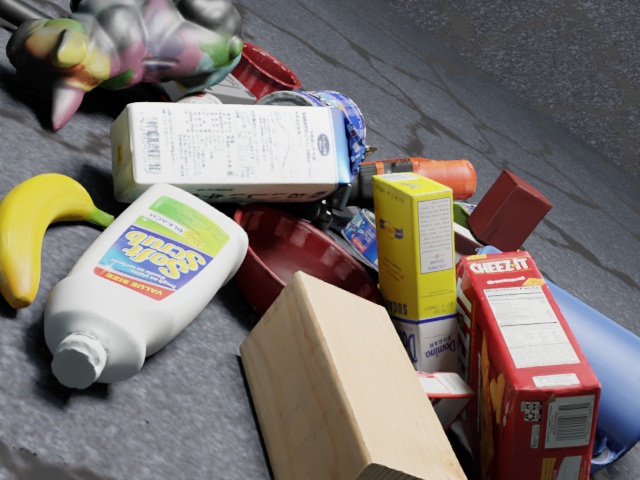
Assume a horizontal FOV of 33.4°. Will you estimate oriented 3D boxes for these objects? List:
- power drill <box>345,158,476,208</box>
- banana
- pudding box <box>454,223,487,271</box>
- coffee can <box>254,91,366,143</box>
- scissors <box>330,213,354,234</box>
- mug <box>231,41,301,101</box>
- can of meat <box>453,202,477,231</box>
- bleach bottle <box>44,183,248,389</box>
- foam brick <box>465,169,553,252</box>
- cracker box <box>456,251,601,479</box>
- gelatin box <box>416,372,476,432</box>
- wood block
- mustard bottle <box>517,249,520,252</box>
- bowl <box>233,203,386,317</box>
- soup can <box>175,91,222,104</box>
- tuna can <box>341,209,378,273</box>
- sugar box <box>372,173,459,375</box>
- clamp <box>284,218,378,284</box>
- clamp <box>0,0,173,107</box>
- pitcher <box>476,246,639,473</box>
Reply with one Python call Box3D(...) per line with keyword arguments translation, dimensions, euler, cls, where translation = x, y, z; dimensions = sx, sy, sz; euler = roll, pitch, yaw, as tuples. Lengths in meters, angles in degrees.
Box3D(translation=(0.079, -0.065, 1.250), dimensions=(0.184, 0.057, 0.187), euler=(-2, 5, -1), cls="power drill")
Box3D(translation=(-0.203, -0.011, 0.779), dimensions=(0.069, 0.037, 0.197), euler=(34, 20, -4), cls="banana")
Box3D(translation=(0.131, 0.023, 1.190), dimensions=(0.113, 0.090, 0.039), euler=(24, 23, -33), cls="pudding box")
Box3D(translation=(-0.016, -0.124, 1.256), dimensions=(0.103, 0.103, 0.140), euler=(41, 20, 11), cls="coffee can")
Box3D(translation=(0.013, -0.029, 1.221), dimensions=(0.201, 0.016, 0.096), euler=(33, 18, -8), cls="scissors")
Box3D(translation=(-0.091, -0.191, 1.310), dimensions=(0.117, 0.082, 0.093), euler=(48, 23, 29), cls="mug")
Box3D(translation=(0.167, 0.003, 1.283), dimensions=(0.083, 0.102, 0.057), euler=(4, 39, -53), cls="can of meat")
Box3D(translation=(-0.126, 0.038, 0.765), dimensions=(0.102, 0.068, 0.250), euler=(33, 22, -5), cls="bleach bottle")
Box3D(translation=(0.210, -0.029, 1.192), dimensions=(0.053, 0.078, 0.051), euler=(30, 17, -19), cls="foam brick")
Box3D(translation=(0.162, 0.130, 0.889), dimensions=(0.072, 0.164, 0.213), euler=(-3, 27, -4), cls="cracker box")
Box3D(translation=(0.073, 0.140, 0.852), dimensions=(0.089, 0.073, 0.030), euler=(10, 31, -50), cls="gelatin box")
Box3D(translation=(0.018, 0.127, 0.764), dimensions=(0.090, 0.090, 0.206), euler=(25, 23, -29), cls="wood block")
Box3D(translation=(0.202, 0.009, 1.389), dimensions=(0.191, 0.058, 0.096), euler=(34, 16, -6), cls="mustard bottle")
Box3D(translation=(-0.022, 0.039, 0.947), dimensions=(0.162, 0.055, 0.162), euler=(32, 20, -13), cls="bowl")
Box3D(translation=(-0.131, -0.107, 1.075), dimensions=(0.068, 0.069, 0.102), euler=(34, 20, -7), cls="soup can")
Box3D(translation=(0.065, 0.007, 1.115), dimensions=(0.086, 0.034, 0.086), euler=(40, 11, -10), cls="tuna can")
Box3D(translation=(0.085, 0.033, 0.952), dimensions=(0.048, 0.176, 0.093), euler=(-7, 15, -17), cls="sugar box")
Box3D(translation=(-0.007, 0.001, 1.085), dimensions=(0.171, 0.039, 0.120), euler=(24, 15, -49), cls="clamp")
Box3D(translation=(-0.245, -0.200, 1.138), dimensions=(0.210, 0.036, 0.164), euler=(45, 25, 14), cls="clamp")
Box3D(translation=(0.239, 0.121, 1.118), dimensions=(0.243, 0.145, 0.149), euler=(35, 7, 6), cls="pitcher")
